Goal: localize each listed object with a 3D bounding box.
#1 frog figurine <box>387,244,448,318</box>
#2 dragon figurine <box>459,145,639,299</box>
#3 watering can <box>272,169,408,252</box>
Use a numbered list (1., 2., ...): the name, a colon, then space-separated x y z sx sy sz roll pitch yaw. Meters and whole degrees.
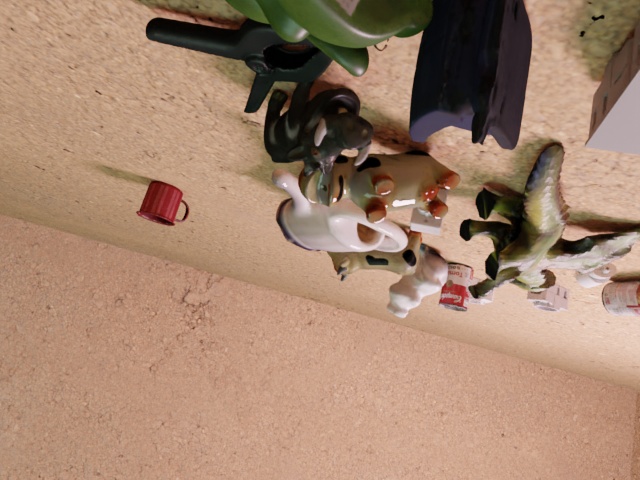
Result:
1. frog figurine: 0.222 0.102 1.170 0.122 0.161 0.136 21 164 -27
2. dragon figurine: 0.355 -0.008 0.769 0.243 0.125 0.402 -2 154 -7
3. watering can: 0.003 -0.046 0.918 0.344 0.105 0.224 25 164 -38
